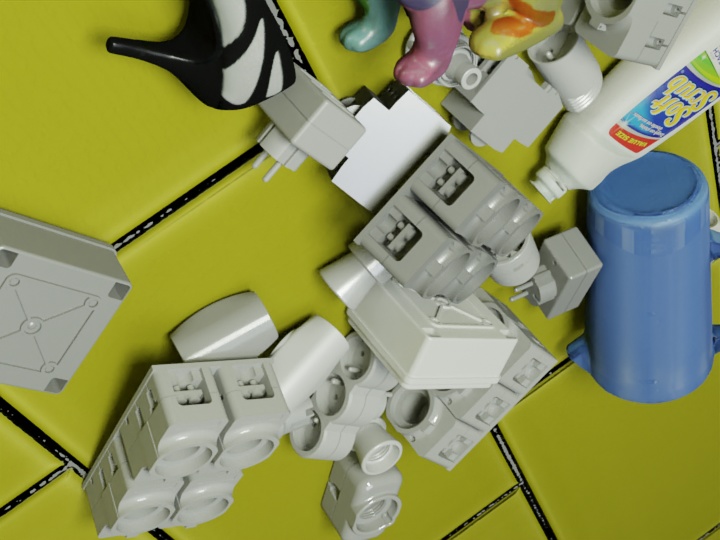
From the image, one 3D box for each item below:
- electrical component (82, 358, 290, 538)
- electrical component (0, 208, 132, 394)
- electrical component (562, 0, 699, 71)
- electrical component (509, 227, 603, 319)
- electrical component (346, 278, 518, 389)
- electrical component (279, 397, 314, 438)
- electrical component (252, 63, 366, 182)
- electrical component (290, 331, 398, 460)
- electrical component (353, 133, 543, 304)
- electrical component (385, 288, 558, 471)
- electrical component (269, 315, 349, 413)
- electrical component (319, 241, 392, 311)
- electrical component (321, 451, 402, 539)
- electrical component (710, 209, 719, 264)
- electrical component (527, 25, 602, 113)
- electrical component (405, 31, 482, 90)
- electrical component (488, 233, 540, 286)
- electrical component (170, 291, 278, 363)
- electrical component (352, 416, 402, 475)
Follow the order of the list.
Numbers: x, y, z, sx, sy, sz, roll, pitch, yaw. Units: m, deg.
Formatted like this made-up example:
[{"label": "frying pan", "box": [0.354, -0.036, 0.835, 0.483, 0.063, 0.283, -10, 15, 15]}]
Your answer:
[{"label": "electrical component", "box": [-0.145, 0.152, 0.882, 0.105, 0.060, 0.186, -1, 143, -35]}, {"label": "electrical component", "box": [-0.234, 0.023, 0.745, 0.109, 0.056, 0.108, 21, 112, -44]}, {"label": "electrical component", "box": [0.209, -0.256, 0.778, 0.060, 0.105, 0.186, 2, 124, -37]}, {"label": "electrical component", "box": [0.175, 0.010, 1.015, 0.076, 0.047, 0.083, -22, 155, -18]}, {"label": "electrical component", "box": [0.062, 0.051, 0.942, 0.109, 0.108, 0.056, 4, 121, -38]}, {"label": "electrical component", "box": [-0.070, 0.130, 0.971, 0.046, 0.040, 0.040, -15, 134, -33]}, {"label": "electrical component", "box": [-0.048, -0.096, 0.765, 0.076, 0.065, 0.047, -48, 138, 10]}, {"label": "electrical component", "box": [0.000, 0.120, 1.001, 0.074, 0.052, 0.138, 14, 117, -43]}, {"label": "electrical component", "box": [0.080, -0.033, 0.859, 0.105, 0.060, 0.186, -48, 164, 10]}, {"label": "electrical component", "box": [0.098, 0.103, 1.028, 0.150, 0.089, 0.062, -47, 138, 9]}, {"label": "electrical component", "box": [-0.051, 0.087, 0.938, 0.077, 0.044, 0.079, -47, 167, -18]}, {"label": "electrical component", "box": [0.000, 0.000, 0.901, 0.055, 0.045, 0.045, -41, 139, 2]}, {"label": "electrical component", "box": [0.004, 0.229, 1.095, 0.054, 0.059, 0.095, -7, 130, -31]}, {"label": "electrical component", "box": [0.360, -0.030, 1.131, 0.079, 0.044, 0.077, -17, 134, -23]}, {"label": "electrical component", "box": [0.173, -0.163, 0.880, 0.043, 0.043, 0.081, -44, 139, 5]}, {"label": "electrical component", "box": [0.066, -0.156, 0.797, 0.048, 0.062, 0.048, -20, 135, -21]}, {"label": "electrical component", "box": [0.133, -0.017, 0.974, 0.055, 0.055, 0.047, -39, 143, 0]}, {"label": "electrical component", "box": [-0.107, 0.066, 0.884, 0.077, 0.043, 0.079, -29, 138, -11]}, {"label": "electrical component", "box": [0.009, 0.164, 1.044, 0.045, 0.055, 0.045, -19, 135, -20]}]
